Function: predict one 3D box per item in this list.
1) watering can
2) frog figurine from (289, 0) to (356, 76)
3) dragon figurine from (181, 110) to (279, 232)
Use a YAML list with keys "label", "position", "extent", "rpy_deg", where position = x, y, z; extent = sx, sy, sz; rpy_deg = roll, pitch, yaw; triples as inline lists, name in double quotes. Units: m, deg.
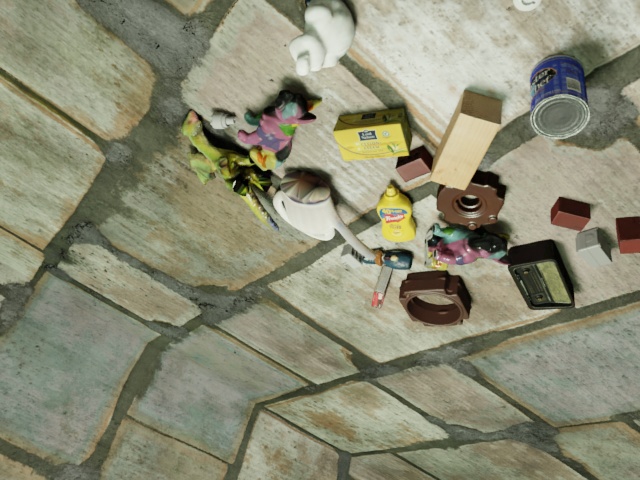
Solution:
- label: "watering can"
  position: [0.004, -0.073, 1.448]
  extent: [0.350, 0.106, 0.219]
  rpy_deg: [24, 147, 25]
- label: "frog figurine"
  position: [0.004, -0.406, 1.035]
  extent: [0.123, 0.163, 0.134]
  rpy_deg: [8, 140, 10]
- label: "dragon figurine"
  position: [-0.273, -0.186, 1.478]
  extent: [0.244, 0.124, 0.401]
  rpy_deg: [17, 143, 38]
